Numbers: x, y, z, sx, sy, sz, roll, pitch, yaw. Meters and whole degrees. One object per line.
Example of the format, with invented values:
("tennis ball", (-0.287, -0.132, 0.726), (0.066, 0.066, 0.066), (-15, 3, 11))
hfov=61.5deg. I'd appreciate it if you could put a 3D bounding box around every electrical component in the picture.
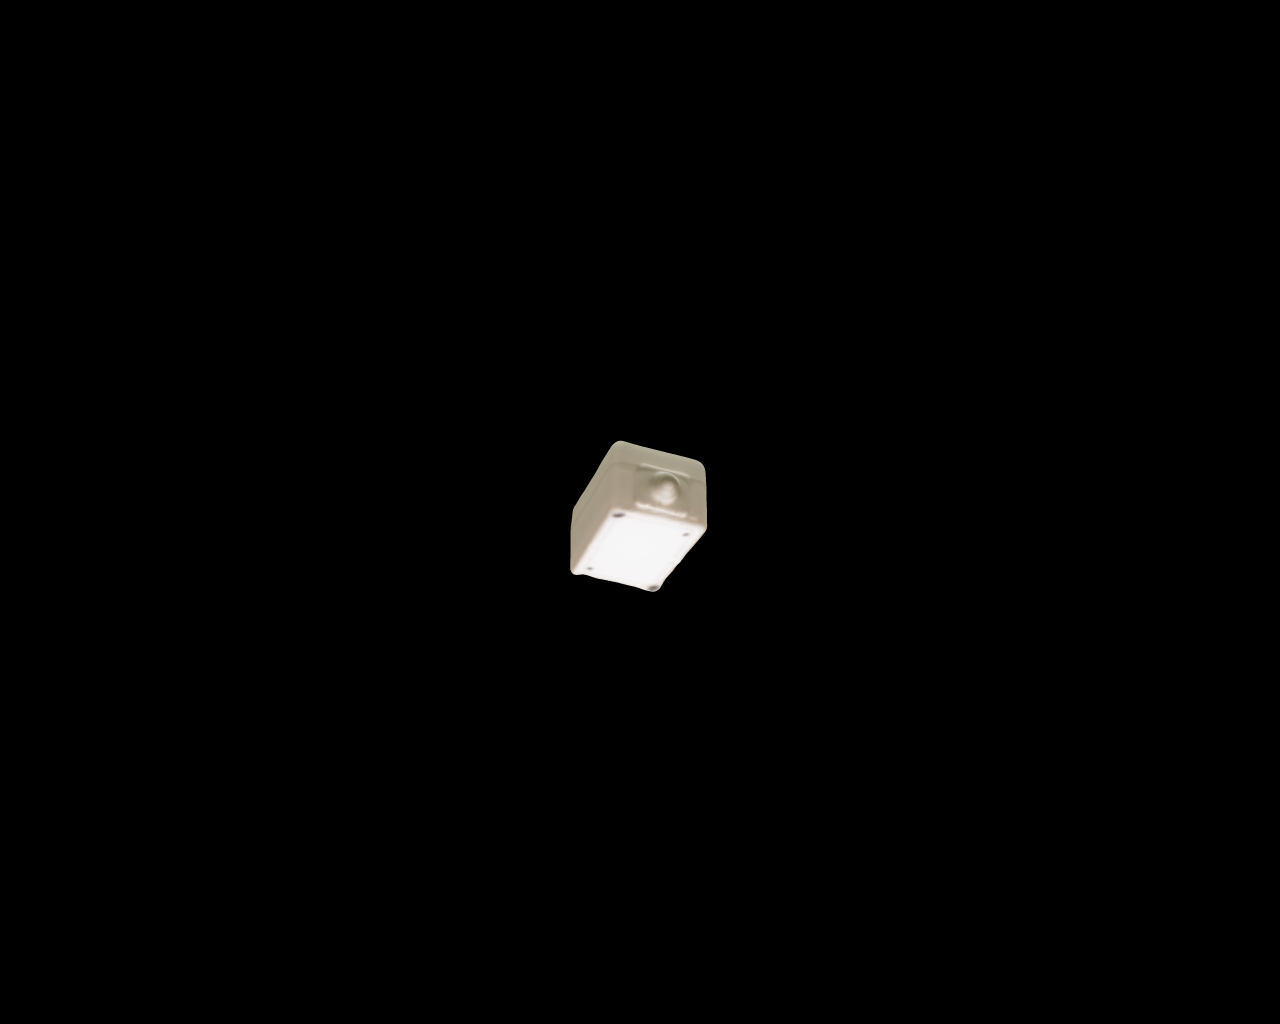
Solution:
("electrical component", (0.001, -0.003, 0.650), (0.062, 0.061, 0.096), (13, -38, -18))
